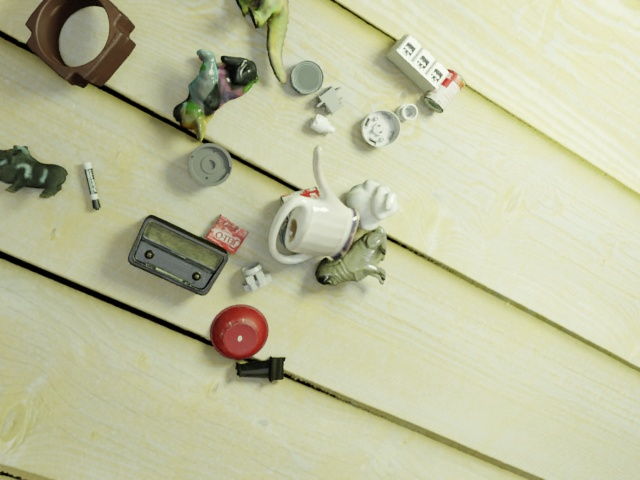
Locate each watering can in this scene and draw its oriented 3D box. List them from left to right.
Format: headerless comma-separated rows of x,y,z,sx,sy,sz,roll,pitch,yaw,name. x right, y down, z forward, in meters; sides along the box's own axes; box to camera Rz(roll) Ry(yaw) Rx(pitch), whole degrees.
0.004,-0.066,1.302,0.224,0.106,0.341,12,121,-29,watering can

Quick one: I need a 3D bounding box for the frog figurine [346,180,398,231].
0.137,-0.089,1.367,0.122,0.160,0.137,11,97,-13,frog figurine

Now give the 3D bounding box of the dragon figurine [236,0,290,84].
-0.090,-0.623,1.278,0.244,0.123,0.404,-31,113,-14,dragon figurine
